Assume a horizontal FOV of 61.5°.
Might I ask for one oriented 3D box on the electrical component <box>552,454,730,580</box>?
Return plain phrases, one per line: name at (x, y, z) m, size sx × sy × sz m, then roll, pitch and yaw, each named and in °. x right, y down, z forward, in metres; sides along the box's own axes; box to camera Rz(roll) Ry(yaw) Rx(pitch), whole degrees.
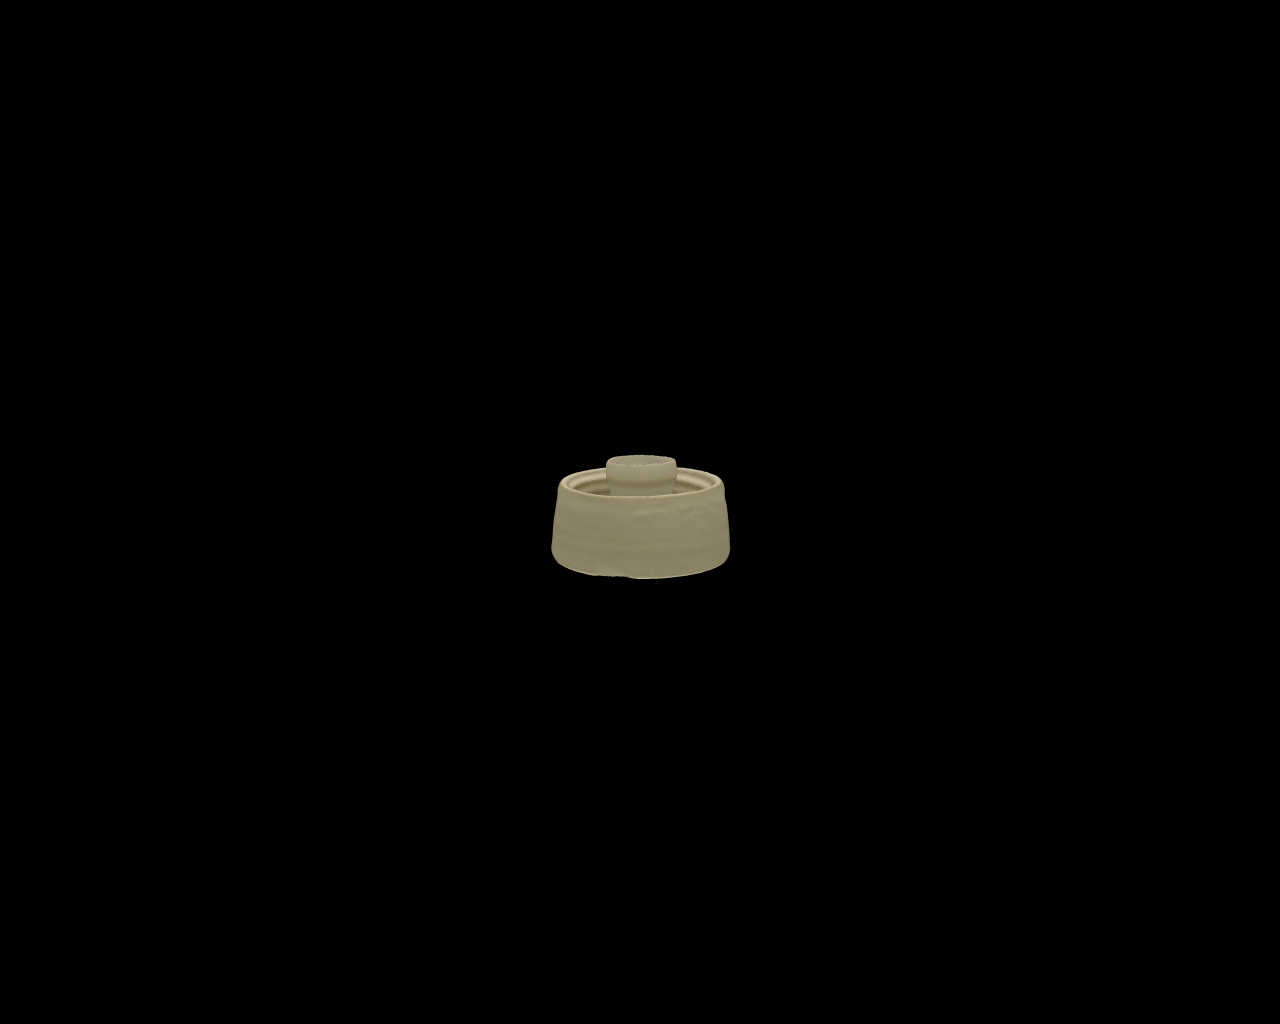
electrical component at (0.001, -0.003, 0.650) m, size 0.108 × 0.060 × 0.108 m, roll 0°, pitch 13°, yaw 0°
